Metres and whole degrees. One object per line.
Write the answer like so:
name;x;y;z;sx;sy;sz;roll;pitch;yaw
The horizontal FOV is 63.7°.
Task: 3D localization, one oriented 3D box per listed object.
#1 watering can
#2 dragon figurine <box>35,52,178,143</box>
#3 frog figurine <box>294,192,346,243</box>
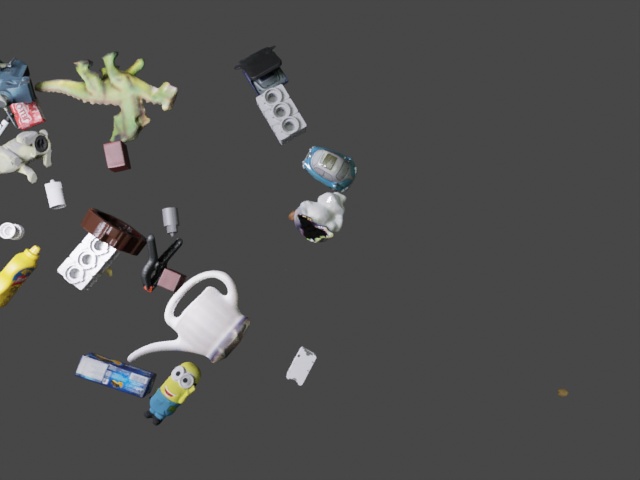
watering can;-0.342;0.252;1.419;0.225;0.103;0.349;40;83;3
dragon figurine;-0.611;-0.403;1.510;0.410;0.122;0.242;-16;92;5
frog figurine;0.005;-0.075;1.491;0.138;0.119;0.163;21;47;9
